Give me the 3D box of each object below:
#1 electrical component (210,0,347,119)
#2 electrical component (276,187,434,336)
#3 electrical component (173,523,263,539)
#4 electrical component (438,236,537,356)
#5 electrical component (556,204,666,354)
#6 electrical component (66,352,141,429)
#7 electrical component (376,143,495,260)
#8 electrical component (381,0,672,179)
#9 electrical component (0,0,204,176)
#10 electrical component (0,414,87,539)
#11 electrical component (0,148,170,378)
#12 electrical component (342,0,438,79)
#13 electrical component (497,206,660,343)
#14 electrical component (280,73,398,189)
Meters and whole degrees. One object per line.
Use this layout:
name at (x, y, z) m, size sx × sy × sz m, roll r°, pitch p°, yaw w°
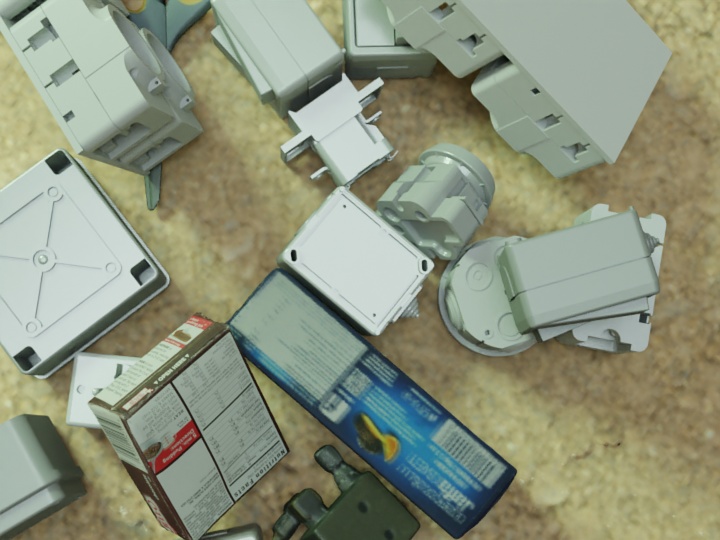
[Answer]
electrical component at (-0.061, -0.157, 0.719) m, size 0.061 × 0.061 × 0.096 m, roll -35°, pitch 86°, yaw -6°
electrical component at (0.000, 0.000, 0.708) m, size 0.096 × 0.061 × 0.061 m, roll 40°, pitch 82°, yaw -5°
electrical component at (-0.086, 0.214, 0.676) m, size 0.062 × 0.061 × 0.096 m, roll -11°, pitch 84°, yaw -4°
electrical component at (0.094, 0.017, 0.713) m, size 0.080 × 0.051 × 0.080 m, roll 0°, pitch 84°, yaw -3°
electrical component at (0.165, 0.008, 0.715) m, size 0.050 × 0.055 × 0.089 m, roll 11°, pitch 83°, yaw -2°
electrical component at (-0.151, 0.078, 0.680) m, size 0.066 × 0.076 × 0.047 m, roll 6°, pitch 83°, yaw -2°
electrical component at (0.053, -0.046, 0.710) m, size 0.057 × 0.078 × 0.058 m, roll -51°, pitch 121°, yaw -23°
electrical component at (0.103, -0.160, 0.692) m, size 0.186 × 0.060 × 0.105 m, roll 42°, pitch 61°, yaw -17°
electrical component at (-0.179, -0.159, 0.680) m, size 0.060 × 0.105 × 0.186 m, roll -34°, pitch 83°, yaw 7°
electrical component at (-0.236, 0.143, 0.668) m, size 0.113 × 0.078 × 0.057 m, roll -30°, pitch 83°, yaw -6°
electrical component at (-0.199, -0.004, 0.697) m, size 0.109 × 0.056 × 0.108 m, roll -38°, pitch 87°, yaw -6°
electrical component at (0.020, -0.183, 0.726) m, size 0.062 × 0.061 × 0.096 m, roll -2°, pitch 84°, yaw -3°
electrical component at (0.138, 0.004, 0.653) m, size 0.096 × 0.061 × 0.061 m, roll -16°, pitch 82°, yaw 0°
electrical component at (-0.012, -0.090, 0.724) m, size 0.081 × 0.042 × 0.063 m, roll -36°, pitch 90°, yaw -5°
